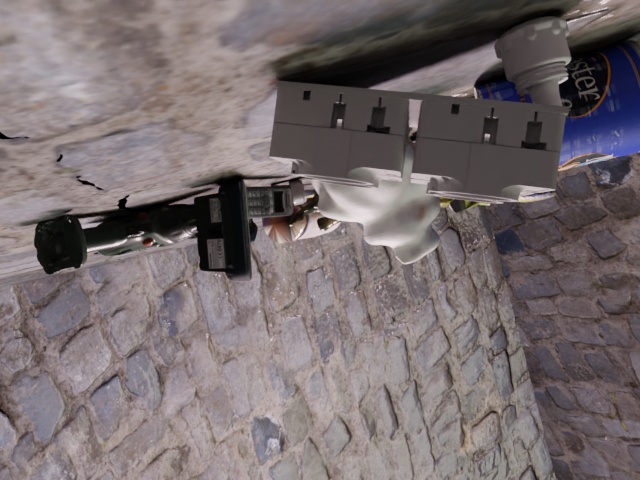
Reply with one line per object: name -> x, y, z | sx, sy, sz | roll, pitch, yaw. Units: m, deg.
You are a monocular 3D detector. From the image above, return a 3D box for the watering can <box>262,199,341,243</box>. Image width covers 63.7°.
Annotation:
watering can -> 0.004, -0.064, 1.274 | 0.345, 0.104, 0.226 | -9, 4, 44

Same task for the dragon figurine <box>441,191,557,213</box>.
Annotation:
dragon figurine -> 0.407, -0.126, 1.380 | 0.411, 0.122, 0.243 | 10, 4, 23

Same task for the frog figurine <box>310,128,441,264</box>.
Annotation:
frog figurine -> 0.062, -0.048, 0.553 | 0.137, 0.160, 0.123 | -14, -2, 16
